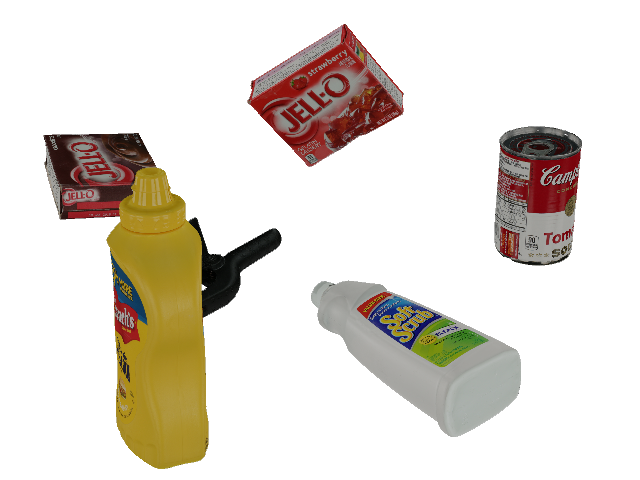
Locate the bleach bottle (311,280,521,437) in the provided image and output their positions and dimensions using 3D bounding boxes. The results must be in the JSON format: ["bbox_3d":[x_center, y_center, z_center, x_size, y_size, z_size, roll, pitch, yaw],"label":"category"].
[{"bbox_3d":[0.072,0.098,1.045,0.102,0.068,0.251,-23,31,-32],"label":"bleach bottle"}]

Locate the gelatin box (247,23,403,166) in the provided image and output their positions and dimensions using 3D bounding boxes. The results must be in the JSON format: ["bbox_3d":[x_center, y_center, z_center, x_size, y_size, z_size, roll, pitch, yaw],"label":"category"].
[{"bbox_3d":[0.004,-0.102,0.769,0.089,0.030,0.073,-28,-55,26],"label":"gelatin box"}]

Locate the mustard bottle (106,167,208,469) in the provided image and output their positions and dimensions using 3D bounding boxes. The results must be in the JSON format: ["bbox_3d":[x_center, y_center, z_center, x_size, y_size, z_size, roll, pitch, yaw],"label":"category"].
[{"bbox_3d":[-0.106,0.045,0.693,0.058,0.192,0.096,-8,26,-21],"label":"mustard bottle"}]

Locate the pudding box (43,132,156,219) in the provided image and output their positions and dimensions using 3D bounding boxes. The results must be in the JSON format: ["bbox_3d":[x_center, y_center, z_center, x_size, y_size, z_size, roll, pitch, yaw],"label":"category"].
[{"bbox_3d":[-0.197,-0.060,0.960,0.089,0.039,0.114,-3,27,-21],"label":"pudding box"}]

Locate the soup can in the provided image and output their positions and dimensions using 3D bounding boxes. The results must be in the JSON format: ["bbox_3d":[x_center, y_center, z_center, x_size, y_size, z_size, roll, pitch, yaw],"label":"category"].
[{"bbox_3d":[0.185,-0.038,0.914,0.068,0.102,0.068,-1,27,0],"label":"soup can"}]

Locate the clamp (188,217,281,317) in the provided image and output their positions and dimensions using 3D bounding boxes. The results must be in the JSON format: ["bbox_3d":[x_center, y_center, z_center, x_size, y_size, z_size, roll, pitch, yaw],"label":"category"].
[{"bbox_3d":[-0.114,0.032,1.242,0.120,0.039,0.171,-2,40,11],"label":"clamp"}]
